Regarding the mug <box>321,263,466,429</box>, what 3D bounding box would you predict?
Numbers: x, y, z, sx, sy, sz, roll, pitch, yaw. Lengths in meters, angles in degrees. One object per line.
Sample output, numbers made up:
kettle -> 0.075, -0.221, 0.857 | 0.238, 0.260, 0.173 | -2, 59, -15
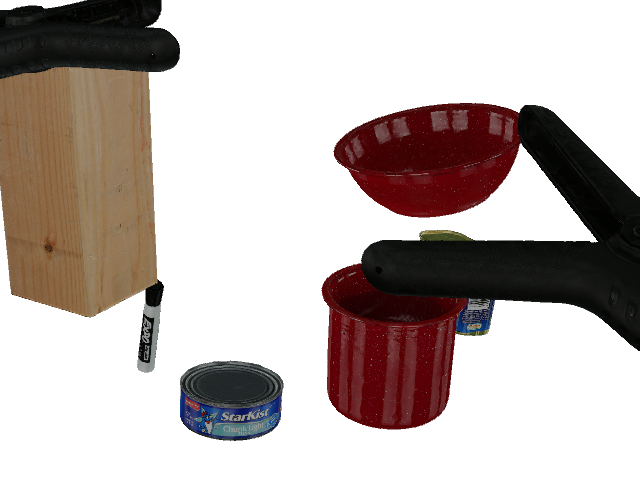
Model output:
mug -> 0.050, 0.065, 0.708 | 0.093, 0.081, 0.117 | 9, 25, 16

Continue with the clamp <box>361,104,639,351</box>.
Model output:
clamp -> 0.135, 0.013, 0.487 | 0.210, 0.036, 0.164 | 31, 49, 31

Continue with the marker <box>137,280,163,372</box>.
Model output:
marker -> -0.179, 0.090, 1.127 | 0.020, 0.121, 0.020 | 8, 35, -6

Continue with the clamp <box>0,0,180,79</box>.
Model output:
clamp -> -0.169, -0.126, 0.651 | 0.171, 0.039, 0.120 | -2, 22, -4

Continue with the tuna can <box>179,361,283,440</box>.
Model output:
tuna can -> -0.074, 0.132, 0.886 | 0.086, 0.034, 0.086 | 4, 17, -1

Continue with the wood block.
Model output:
wood block -> -0.195, -0.057, 0.853 | 0.091, 0.206, 0.090 | 13, 24, 27

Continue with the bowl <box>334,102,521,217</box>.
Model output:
bowl -> 0.095, -0.063, 0.889 | 0.162, 0.055, 0.162 | -10, 24, 4

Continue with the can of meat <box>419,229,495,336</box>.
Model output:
can of meat -> 0.143, 0.045, 1.133 | 0.057, 0.084, 0.102 | -3, 21, -32
